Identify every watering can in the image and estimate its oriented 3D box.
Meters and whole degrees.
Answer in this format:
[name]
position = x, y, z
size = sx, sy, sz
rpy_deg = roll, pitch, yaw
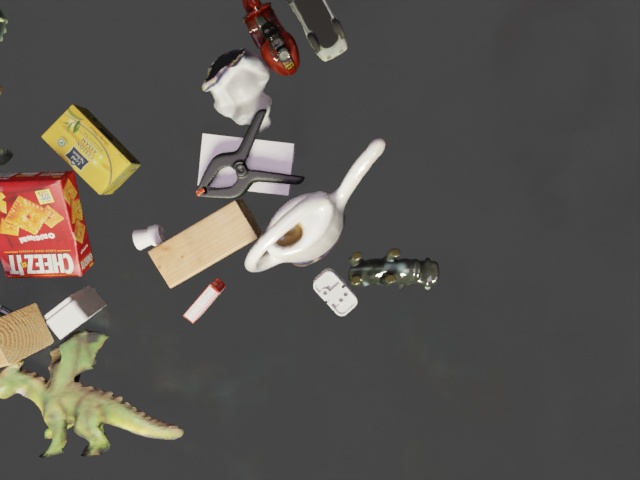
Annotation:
[watering can]
position = 0.003, -0.050, 1.002
size = 0.347, 0.223, 0.105
rpy_deg = -40, 77, 3

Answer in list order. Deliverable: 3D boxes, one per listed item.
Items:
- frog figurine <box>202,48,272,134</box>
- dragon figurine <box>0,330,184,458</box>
[frog figurine]
position = -0.153, -0.305, 1.059
size = 0.138, 0.124, 0.157
rpy_deg = -49, 129, -4
[dragon figurine]
position = -0.497, 0.314, 1.093
size = 0.410, 0.122, 0.244
rpy_deg = -5, 86, 0
